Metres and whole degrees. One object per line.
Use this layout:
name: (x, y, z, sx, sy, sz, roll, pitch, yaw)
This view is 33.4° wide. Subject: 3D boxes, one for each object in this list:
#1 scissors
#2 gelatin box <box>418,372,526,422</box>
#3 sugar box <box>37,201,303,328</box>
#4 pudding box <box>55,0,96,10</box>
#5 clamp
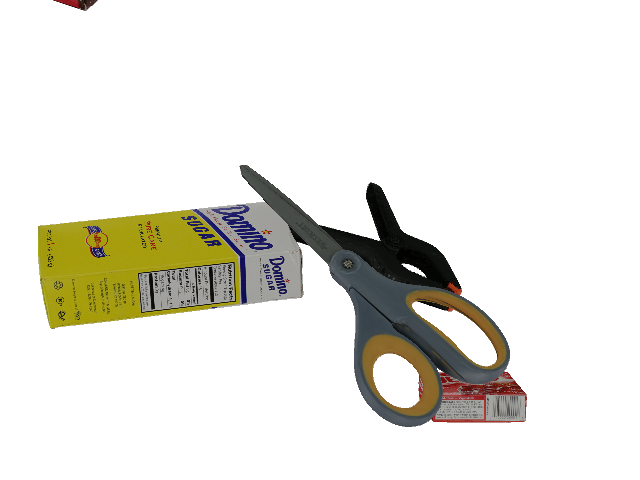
scissors: (0.011, 0.034, 0.616, 0.202, 0.096, 0.016, 30, -30, 14)
gelatin box: (0.140, 0.144, 0.994, 0.089, 0.030, 0.073, 1, 8, -3)
sugar box: (-0.108, 0.014, 0.755, 0.176, 0.048, 0.093, -9, 27, -12)
pudding box: (-0.194, -0.223, 0.806, 0.090, 0.039, 0.113, 19, 38, 5)
clamp: (0.071, 0.014, 1.241, 0.164, 0.036, 0.210, -20, 50, -38)
